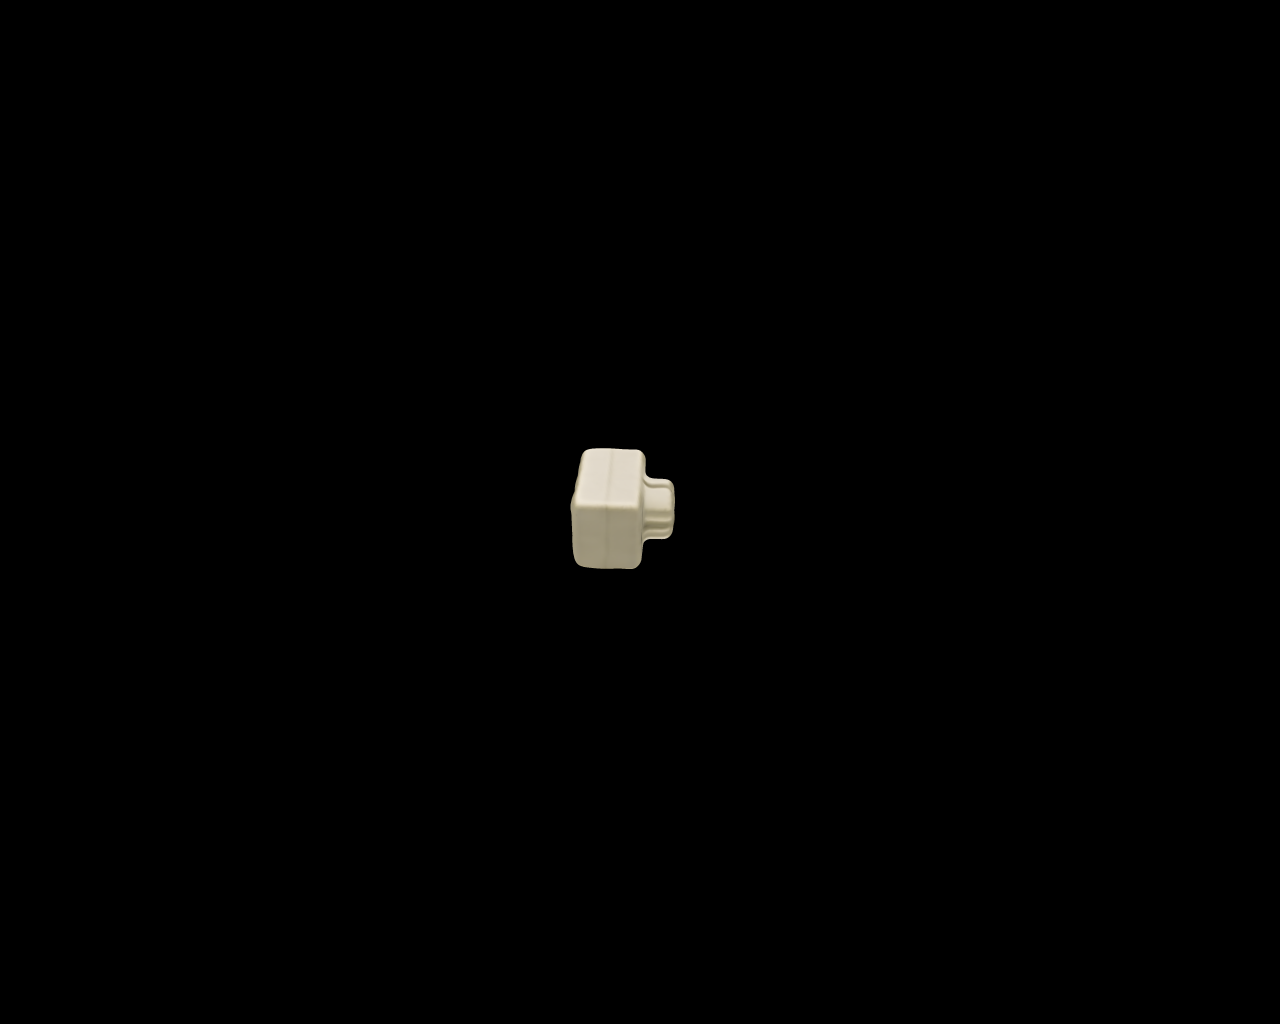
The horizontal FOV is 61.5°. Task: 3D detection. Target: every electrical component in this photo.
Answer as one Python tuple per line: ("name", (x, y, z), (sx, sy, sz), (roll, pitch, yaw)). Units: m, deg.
("electrical component", (0.001, -0.003, 0.650), (0.077, 0.047, 0.066), (1, 35, 2))
